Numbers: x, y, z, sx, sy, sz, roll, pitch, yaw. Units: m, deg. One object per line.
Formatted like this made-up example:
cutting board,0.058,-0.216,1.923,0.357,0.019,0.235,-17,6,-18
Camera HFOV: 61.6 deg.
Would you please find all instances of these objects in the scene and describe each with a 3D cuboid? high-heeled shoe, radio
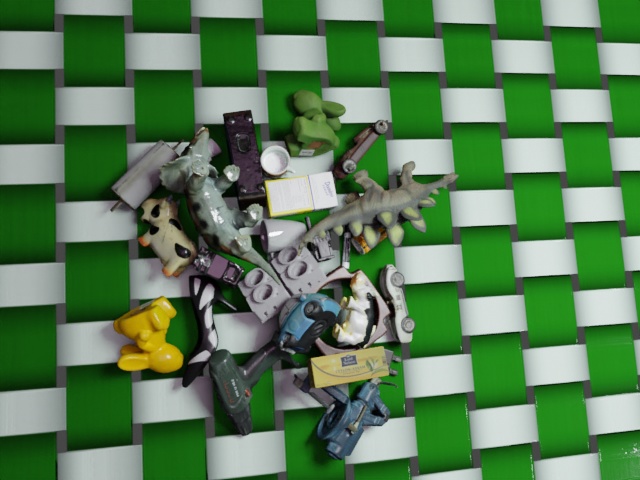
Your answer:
high-heeled shoe,-0.301,0.208,1.268,0.145,0.086,0.248,32,72,-7
radio,-0.183,-0.194,1.310,0.073,0.131,0.229,-11,85,-10

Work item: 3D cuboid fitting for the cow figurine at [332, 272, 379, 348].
cow figurine,0.096,0.165,1.257,0.098,0.068,0.167,20,84,-12

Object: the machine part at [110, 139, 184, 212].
machine part,-0.417,-0.157,1.297,0.079,0.079,0.243,41,79,-2

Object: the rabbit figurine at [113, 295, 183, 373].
rabbit figurine,-0.389,0.239,1.238,0.162,0.122,0.173,-30,107,-9

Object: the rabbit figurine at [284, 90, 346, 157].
rabbit figurine,-0.014,-0.311,1.364,0.159,0.121,0.170,-6,69,-14

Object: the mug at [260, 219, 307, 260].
mug,-0.087,-0.002,1.332,0.107,0.081,0.109,-8,94,-17

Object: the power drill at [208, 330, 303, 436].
power drill,-0.148,0.325,1.268,0.207,0.086,0.231,-30,116,-12

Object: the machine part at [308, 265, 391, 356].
machine part,0.053,0.181,1.327,0.201,0.087,0.201,-35,88,-12

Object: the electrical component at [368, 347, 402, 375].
electrical component,0.158,0.306,1.360,0.094,0.021,0.063,19,81,-7

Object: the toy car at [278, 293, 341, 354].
toy car,-0.038,0.177,1.224,0.161,0.109,0.103,-49,53,5

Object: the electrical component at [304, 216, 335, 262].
electrical component,-0.003,-0.004,1.347,0.048,0.075,0.119,-13,83,-9

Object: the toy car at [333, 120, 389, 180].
toy car,0.102,-0.237,1.383,0.053,0.089,0.202,39,80,-7

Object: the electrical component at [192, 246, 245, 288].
electrical component,-0.238,0.067,1.268,0.115,0.134,0.058,29,82,-4

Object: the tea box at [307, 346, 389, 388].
tea box,0.060,0.289,1.220,0.170,0.098,0.068,-7,77,-8

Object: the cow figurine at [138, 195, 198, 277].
cow figurine,-0.362,-0.020,1.280,0.127,0.085,0.195,-39,78,-1

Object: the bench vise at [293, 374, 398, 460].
bench vise,0.046,0.388,1.286,0.240,0.129,0.223,40,76,-7

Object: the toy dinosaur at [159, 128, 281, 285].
toy dinosaur,-0.236,-0.058,1.218,0.131,0.192,0.404,-24,92,-38

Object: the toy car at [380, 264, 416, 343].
toy car,0.192,0.160,1.356,0.056,0.073,0.201,-12,86,-11

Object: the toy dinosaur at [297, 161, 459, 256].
toy dinosaur,0.142,-0.078,1.314,0.471,0.104,0.199,-19,49,-13
